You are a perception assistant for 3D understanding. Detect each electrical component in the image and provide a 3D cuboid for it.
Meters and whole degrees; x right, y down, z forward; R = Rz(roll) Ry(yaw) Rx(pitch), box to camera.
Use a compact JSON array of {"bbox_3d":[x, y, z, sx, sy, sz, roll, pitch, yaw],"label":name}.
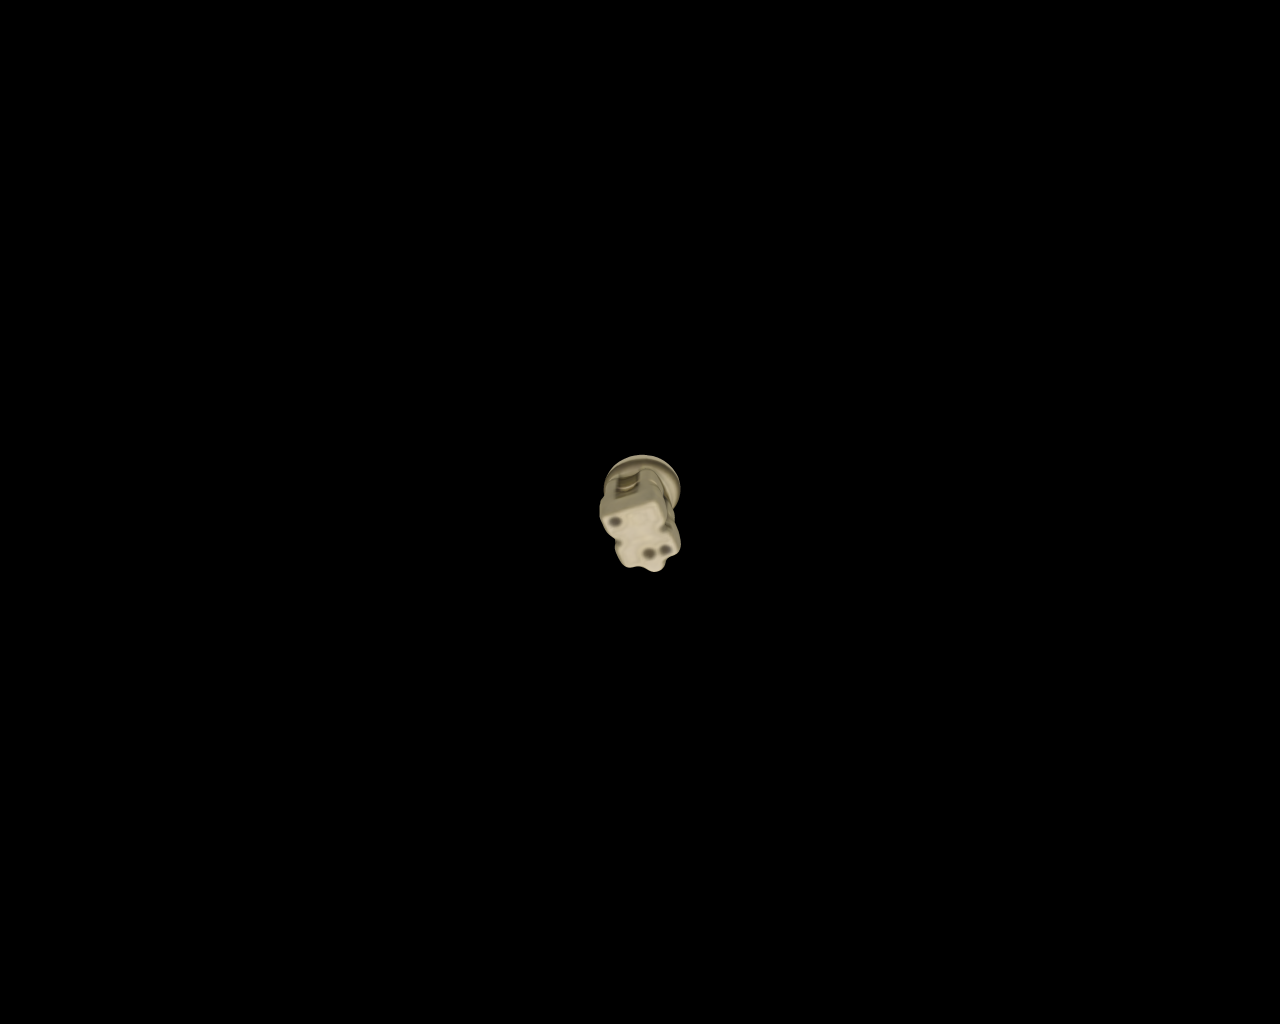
[{"bbox_3d":[0.001,-0.003,0.650,0.048,0.066,0.055,-15,36,11],"label":"electrical component"}]
